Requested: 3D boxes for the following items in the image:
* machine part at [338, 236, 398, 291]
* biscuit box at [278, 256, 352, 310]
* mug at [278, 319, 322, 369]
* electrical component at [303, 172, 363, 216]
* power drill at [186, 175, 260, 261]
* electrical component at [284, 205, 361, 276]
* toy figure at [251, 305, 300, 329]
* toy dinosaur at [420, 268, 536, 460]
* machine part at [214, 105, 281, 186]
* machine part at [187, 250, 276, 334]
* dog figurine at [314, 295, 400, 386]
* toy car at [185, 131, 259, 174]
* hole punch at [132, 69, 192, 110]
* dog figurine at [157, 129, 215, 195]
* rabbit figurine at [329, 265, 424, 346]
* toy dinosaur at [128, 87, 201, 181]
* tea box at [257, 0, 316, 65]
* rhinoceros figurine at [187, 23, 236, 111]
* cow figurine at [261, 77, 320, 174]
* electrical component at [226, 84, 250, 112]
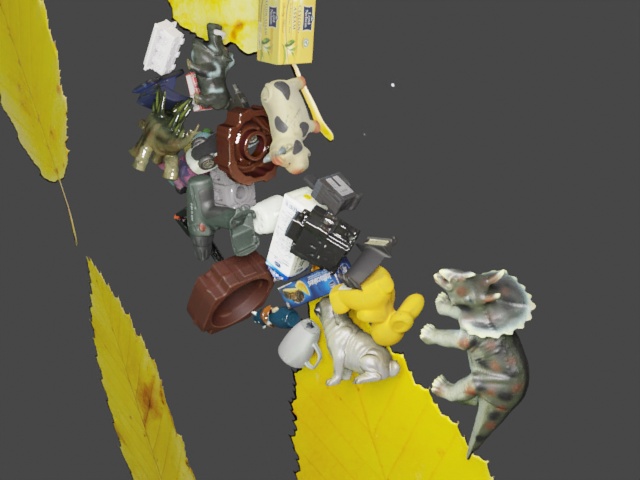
[{"bbox_3d":[0.090,0.040,1.048,0.084,0.139,0.039,8,136,40],"label":"machine part"},{"bbox_3d":[-0.008,0.100,1.215,0.203,0.063,0.059,-28,86,47],"label":"biscuit box"},{"bbox_3d":[-0.038,0.251,1.291,0.110,0.081,0.107,45,123,30],"label":"mug"},{"bbox_3d":[0.021,-0.106,1.100,0.119,0.075,0.047,49,134,23],"label":"electrical component"},{"bbox_3d":[-0.233,-0.029,1.249,0.208,0.086,0.231,24,126,43],"label":"power drill"},{"bbox_3d":[-0.002,-0.003,1.084,0.134,0.058,0.114,29,138,1],"label":"electrical component"},{"bbox_3d":[-0.113,0.196,1.359,0.155,0.058,0.064,-4,97,50],"label":"toy figure"},{"bbox_3d":[0.293,0.211,0.935,0.192,0.131,0.404,-7,107,46],"label":"toy dinosaur"},{"bbox_3d":[-0.147,-0.205,1.158,0.056,0.179,0.179,24,121,39],"label":"machine part"},{"bbox_3d":[-0.218,0.127,1.329,0.087,0.201,0.201,47,133,23],"label":"machine part"},{"bbox_3d":[0.079,0.206,1.158,0.172,0.121,0.190,-9,82,13],"label":"dog figurine"},{"bbox_3d":[-0.215,-0.224,1.230,0.202,0.056,0.073,-30,64,3],"label":"toy car"},{"bbox_3d":[-0.404,-0.374,1.384,0.142,0.116,0.092,-1,113,45],"label":"hole punch"},{"bbox_3d":[-0.331,-0.200,1.383,0.219,0.108,0.191,22,121,40],"label":"dog figurine"},{"bbox_3d":[0.128,0.138,1.083,0.162,0.122,0.173,-7,115,36],"label":"rabbit figurine"},{"bbox_3d":[-0.364,-0.247,1.253,0.472,0.105,0.198,37,112,53],"label":"toy dinosaur"},{"bbox_3d":[-0.065,-0.430,1.038,0.068,0.098,0.169,24,123,38],"label":"tea box"},{"bbox_3d":[-0.246,-0.391,1.218,0.073,0.112,0.190,-143,50,-77],"label":"rhinoceros figurine"},{"bbox_3d":[-0.068,-0.230,1.098,0.085,0.127,0.194,-13,94,49],"label":"cow figurine"},{"bbox_3d":[-0.192,-0.313,1.261,0.063,0.021,0.094,-27,86,46],"label":"electrical component"}]
